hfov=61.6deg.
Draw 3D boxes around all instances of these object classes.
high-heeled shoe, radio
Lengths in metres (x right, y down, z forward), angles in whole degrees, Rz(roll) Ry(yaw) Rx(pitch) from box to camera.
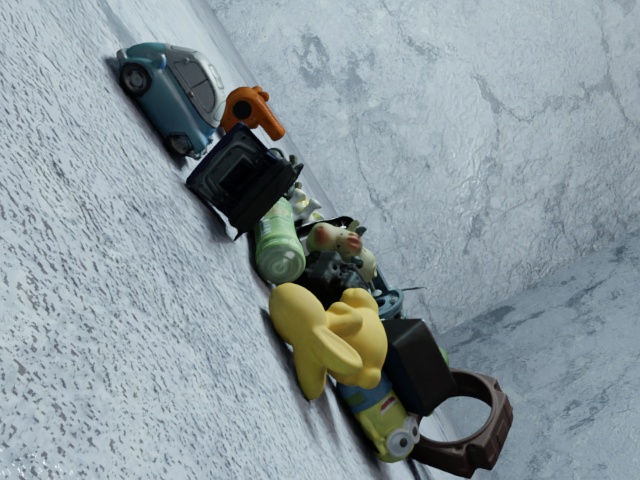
[{"bbox_3d":[-0.002,-0.003,0.985,0.086,0.145,0.249,62,4,1],"label":"high-heeled shoe"},{"bbox_3d":[0.117,0.205,0.888,0.131,0.073,0.229,62,-22,-2],"label":"radio"}]

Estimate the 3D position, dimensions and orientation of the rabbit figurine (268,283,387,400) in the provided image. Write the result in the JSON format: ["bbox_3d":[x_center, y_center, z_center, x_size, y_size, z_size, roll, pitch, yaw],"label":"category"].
[{"bbox_3d":[-0.001,0.128,0.705,0.173,0.122,0.162,40,25,-30],"label":"rabbit figurine"}]

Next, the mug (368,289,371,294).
[{"bbox_3d":[0.041,0.126,0.970,0.080,0.110,0.107,63,19,0],"label":"mug"}]

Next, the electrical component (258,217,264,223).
[{"bbox_3d":[-0.112,-0.063,0.778,0.045,0.078,0.102,32,-22,46],"label":"electrical component"}]

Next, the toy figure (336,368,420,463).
[{"bbox_3d":[0.082,0.247,0.814,0.180,0.082,0.089,55,-14,7],"label":"toy figure"}]

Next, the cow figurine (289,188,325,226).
[{"bbox_3d":[-0.042,-0.032,1.105,0.068,0.098,0.167,36,-11,14],"label":"cow figurine"}]

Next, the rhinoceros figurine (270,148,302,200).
[{"bbox_3d":[-0.089,-0.121,1.102,0.190,0.073,0.112,77,23,-58],"label":"rhinoceros figurine"}]

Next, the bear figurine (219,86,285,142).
[{"bbox_3d":[-0.151,-0.253,1.118,0.131,0.120,0.196,62,0,-14],"label":"bear figurine"}]

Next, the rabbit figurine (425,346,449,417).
[{"bbox_3d":[0.181,0.271,1.077,0.121,0.170,0.159,58,6,-14],"label":"rabbit figurine"}]

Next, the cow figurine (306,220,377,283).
[{"bbox_3d":[0.039,0.027,0.898,0.194,0.127,0.085,37,56,-55],"label":"cow figurine"}]

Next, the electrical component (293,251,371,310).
[{"bbox_3d":[0.010,0.072,0.832,0.114,0.134,0.058,52,53,-34],"label":"electrical component"}]

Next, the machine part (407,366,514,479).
[{"bbox_3d":[0.273,0.361,1.095,0.202,0.201,0.087,3,-51,41],"label":"machine part"}]

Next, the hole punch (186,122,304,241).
[{"bbox_3d":[-0.098,-0.077,0.699,0.092,0.142,0.115,39,-3,9],"label":"hole punch"}]

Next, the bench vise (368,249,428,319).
[{"bbox_3d":[0.127,0.112,1.163,0.240,0.129,0.224,65,31,-18],"label":"bench vise"}]

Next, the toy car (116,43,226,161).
[{"bbox_3d":[-0.174,-0.187,0.681,0.161,0.103,0.109,57,8,-14],"label":"toy car"}]
